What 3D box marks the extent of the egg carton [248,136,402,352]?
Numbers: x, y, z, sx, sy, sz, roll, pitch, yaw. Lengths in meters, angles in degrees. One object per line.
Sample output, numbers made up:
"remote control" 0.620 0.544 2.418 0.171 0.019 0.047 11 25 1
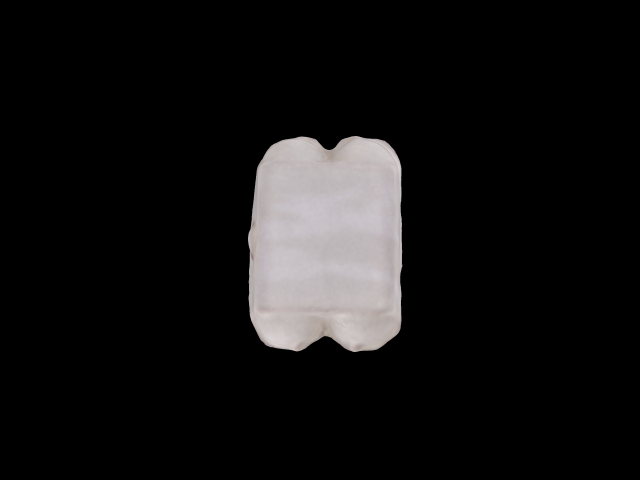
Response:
"egg carton" 0.004 0.001 0.400 0.107 0.069 0.150 0 82 0
